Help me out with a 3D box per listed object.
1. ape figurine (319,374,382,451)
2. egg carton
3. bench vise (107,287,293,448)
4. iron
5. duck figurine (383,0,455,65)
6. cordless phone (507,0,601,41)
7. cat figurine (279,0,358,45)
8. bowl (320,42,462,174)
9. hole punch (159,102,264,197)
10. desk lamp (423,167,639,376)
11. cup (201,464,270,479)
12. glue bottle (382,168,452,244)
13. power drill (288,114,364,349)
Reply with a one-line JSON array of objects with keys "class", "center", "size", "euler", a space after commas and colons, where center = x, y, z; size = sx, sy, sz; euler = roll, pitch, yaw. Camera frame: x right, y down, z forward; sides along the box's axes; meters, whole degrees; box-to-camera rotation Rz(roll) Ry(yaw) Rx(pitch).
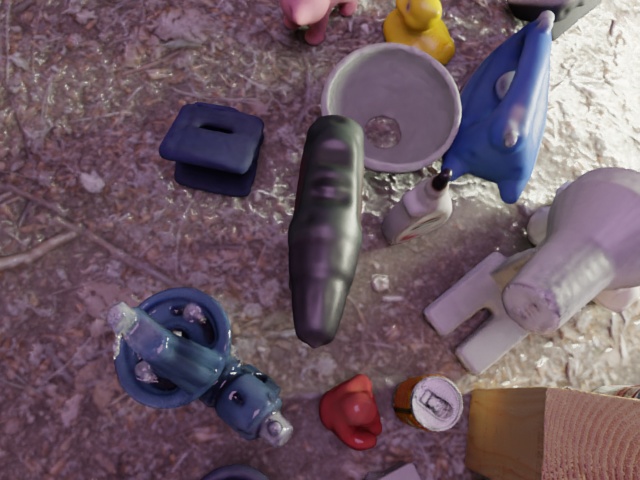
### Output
[{"class": "ape figurine", "center": [0.037, 0.179, 0.600], "size": [0.076, 0.092, 0.078], "euler": [16, 75, 2]}, {"class": "egg carton", "center": [0.321, 0.004, 0.670], "size": [0.107, 0.069, 0.150], "euler": [-43, 81, -12]}, {"class": "bench vise", "center": [-0.110, 0.112, 0.546], "size": [0.207, 0.220, 0.121], "euler": [20, 75, 3]}, {"class": "iron", "center": [0.233, -0.183, 0.679], "size": [0.118, 0.141, 0.258], "euler": [20, 75, 3]}, {"class": "duck figurine", "center": [0.131, -0.274, 0.727], "size": [0.077, 0.086, 0.104], "euler": [-43, 81, -12]}, {"class": "cordless phone", "center": [0.326, -0.353, 0.705], "size": [0.094, 0.185, 0.148], "euler": [44, 78, 9]}, {"class": "cat figurine", "center": [-0.006, -0.309, 0.715], "size": [0.067, 0.118, 0.128], "euler": [39, 77, 8]}, {"class": "bowl", "center": [0.082, -0.149, 0.698], "size": [0.167, 0.075, 0.167], "euler": [1, 75, -2]}, {"class": "hole punch", "center": [-0.125, -0.115, 0.672], "size": [0.108, 0.091, 0.101], "euler": [11, 75, 1]}, {"class": "desk lamp", "center": [0.231, 0.040, 0.582], "size": [0.203, 0.213, 0.118], "euler": [-38, 79, -11]}, {"class": "cup", "center": [-0.071, 0.275, 0.569], "size": [0.117, 0.095, 0.092], "euler": [37, 77, 7]}, {"class": "glue bottle", "center": [0.114, -0.040, 0.620], "size": [0.078, 0.173, 0.037], "euler": [-24, 77, -8]}, {"class": "power drill", "center": [0.005, 0.002, 0.586], "size": [0.075, 0.208, 0.230], "euler": [5, 75, -1]}]
